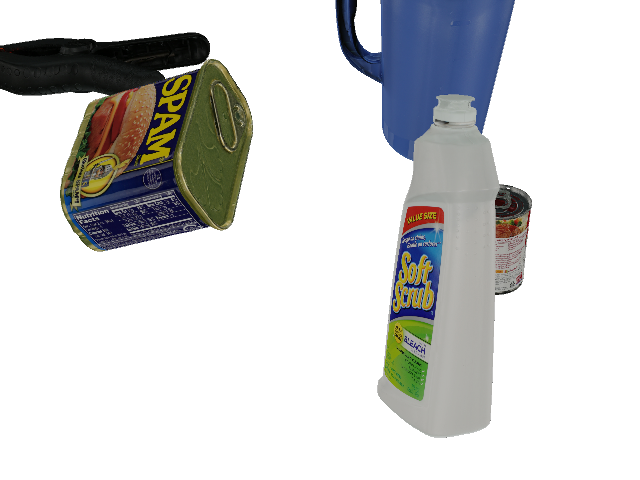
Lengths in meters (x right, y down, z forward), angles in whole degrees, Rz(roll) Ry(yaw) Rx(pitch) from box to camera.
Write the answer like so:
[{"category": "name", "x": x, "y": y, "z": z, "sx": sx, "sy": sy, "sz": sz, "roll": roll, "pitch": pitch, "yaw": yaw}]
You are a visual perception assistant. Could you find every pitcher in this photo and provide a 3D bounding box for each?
[{"category": "pitcher", "x": 0.108, "y": -0.192, "z": 1.056, "sx": 0.144, "sy": 0.243, "sz": 0.149, "roll": -34, "pitch": 59, "yaw": -24}]

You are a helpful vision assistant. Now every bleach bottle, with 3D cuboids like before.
[{"category": "bleach bottle", "x": 0.091, "y": 0.015, "z": 0.807, "sx": 0.068, "sy": 0.251, "sz": 0.103, "roll": -6, "pitch": 18, "yaw": -23}]

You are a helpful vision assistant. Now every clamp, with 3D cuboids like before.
[{"category": "clamp", "x": -0.168, "y": -0.133, "z": 0.800, "sx": 0.172, "sy": 0.039, "sz": 0.120, "roll": 8, "pitch": 22, "yaw": 17}]

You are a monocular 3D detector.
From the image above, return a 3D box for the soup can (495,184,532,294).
[{"category": "soup can", "x": 0.191, "y": -0.001, "z": 1.158, "sx": 0.068, "sy": 0.102, "sz": 0.068, "roll": -1, "pitch": 34, "yaw": 1}]

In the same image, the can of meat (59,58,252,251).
[{"category": "can of meat", "x": -0.093, "y": -0.047, "z": 0.605, "sx": 0.084, "sy": 0.102, "sz": 0.057, "roll": -12, "pitch": -44, "yaw": 23}]
